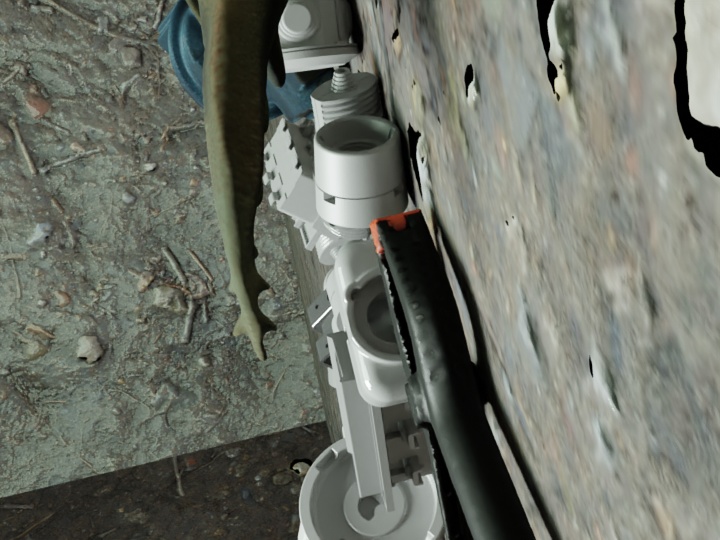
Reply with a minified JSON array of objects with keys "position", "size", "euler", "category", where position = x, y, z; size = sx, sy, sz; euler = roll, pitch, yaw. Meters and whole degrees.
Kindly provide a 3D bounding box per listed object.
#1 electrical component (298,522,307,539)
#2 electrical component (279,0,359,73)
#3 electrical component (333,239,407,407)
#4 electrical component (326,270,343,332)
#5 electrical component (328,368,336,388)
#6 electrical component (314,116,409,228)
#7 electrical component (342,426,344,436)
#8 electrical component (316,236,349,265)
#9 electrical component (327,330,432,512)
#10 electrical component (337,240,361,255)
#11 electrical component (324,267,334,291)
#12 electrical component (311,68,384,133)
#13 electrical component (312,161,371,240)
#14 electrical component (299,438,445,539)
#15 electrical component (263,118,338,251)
[{"position":[0.004,0.217,0.909],"size":[0.108,0.109,0.056],"euler":[124,157,-83],"category":"electrical component"},{"position":[-0.043,-0.157,0.708],"size":[0.080,0.080,0.051],"euler":[-132,34,-80],"category":"electrical component"},{"position":[0.018,0.030,0.638],"size":[0.059,0.054,0.095],"euler":[103,154,-79],"category":"electrical component"},{"position":[0.012,0.062,0.800],"size":[0.138,0.052,0.073],"euler":[82,172,-46],"category":"electrical component"},{"position":[-0.006,0.084,1.046],"size":[0.055,0.055,0.047],"euler":[-120,22,-73],"category":"electrical component"},{"position":[0.000,-0.059,0.629],"size":[0.055,0.055,0.047],"euler":[-110,12,-55],"category":"electrical component"},{"position":[0.018,0.156,0.942],"size":[0.078,0.057,0.058],"euler":[-120,18,-73],"category":"electrical component"},{"position":[-0.026,-0.041,1.007],"size":[0.043,0.043,0.081],"euler":[85,171,-55],"category":"electrical component"},{"position":[0.020,0.094,0.732],"size":[0.078,0.063,0.121],"euler":[-109,8,-47],"category":"electrical component"},{"position":[0.000,0.000,0.846],"size":[0.065,0.044,0.044],"euler":[-103,2,-73],"category":"electrical component"},{"position":[-0.011,0.021,0.996],"size":[0.055,0.045,0.045],"euler":[94,162,-72],"category":"electrical component"},{"position":[-0.006,-0.087,0.670],"size":[0.043,0.043,0.081],"euler":[-110,9,-54],"category":"electrical component"},{"position":[-0.011,-0.053,0.816],"size":[0.081,0.043,0.043],"euler":[84,171,-56],"category":"electrical component"},{"position":[0.013,0.181,0.797],"size":[0.060,0.108,0.108],"euler":[74,180,-58],"category":"electrical component"},{"position":[-0.045,-0.082,0.936],"size":[0.078,0.063,0.121],"euler":[-57,25,20],"category":"electrical component"}]
